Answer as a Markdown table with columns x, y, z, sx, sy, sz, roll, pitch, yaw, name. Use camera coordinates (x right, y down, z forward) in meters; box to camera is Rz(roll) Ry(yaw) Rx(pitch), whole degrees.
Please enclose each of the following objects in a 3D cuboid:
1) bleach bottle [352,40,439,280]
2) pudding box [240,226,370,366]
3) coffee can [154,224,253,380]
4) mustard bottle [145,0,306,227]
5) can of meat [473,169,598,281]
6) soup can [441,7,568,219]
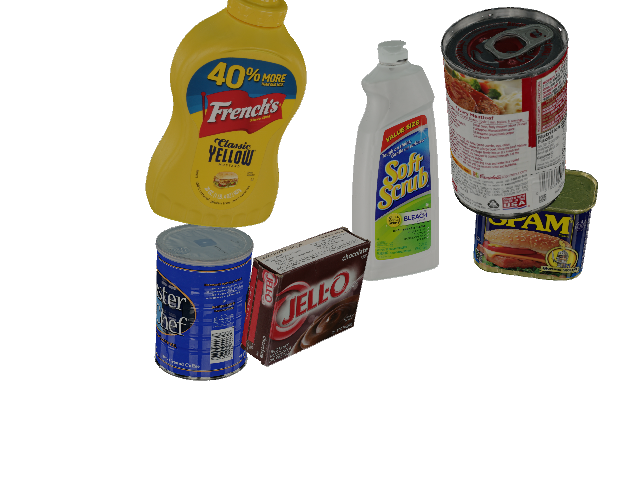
| x | y | z | sx | sy | sz | roll | pitch | yaw | name |
| --- | --- | --- | --- | --- | --- | --- | --- | --- | --- |
| 0.075 | -0.087 | 1.147 | 0.102 | 0.251 | 0.068 | -10 | 23 | -12 | bleach bottle |
| -0.012 | 0.045 | 0.905 | 0.039 | 0.090 | 0.113 | 31 | 35 | 31 | pudding box |
| -0.126 | 0.065 | 1.148 | 0.103 | 0.140 | 0.103 | 4 | 22 | -2 | coffee can |
| -0.061 | -0.102 | 0.761 | 0.096 | 0.192 | 0.058 | 5 | 32 | -21 | mustard bottle |
| 0.184 | -0.015 | 0.930 | 0.102 | 0.084 | 0.057 | 8 | 41 | 13 | can of meat |
| 0.106 | -0.071 | 0.607 | 0.068 | 0.102 | 0.068 | -6 | 42 | 5 | soup can |
